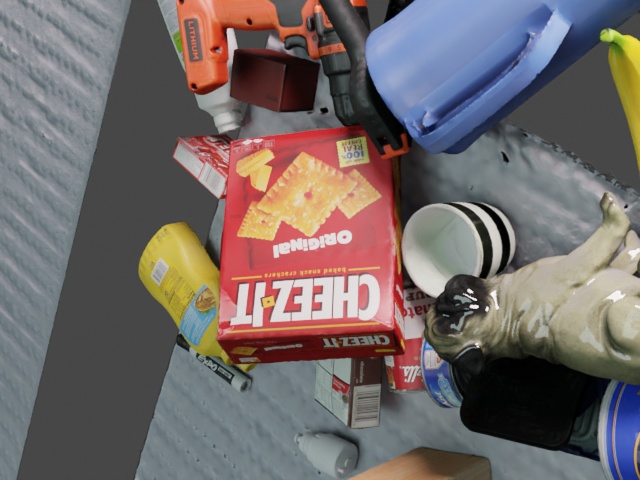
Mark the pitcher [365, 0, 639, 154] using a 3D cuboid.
[{"bbox_3d":[0.162,-0.178,0.869,0.243,0.144,0.149,-36,71,37],"label":"pitcher"}]

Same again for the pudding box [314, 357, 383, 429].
[{"bbox_3d":[0.029,0.125,1.090,0.090,0.039,0.113,-152,63,-64],"label":"pudding box"}]

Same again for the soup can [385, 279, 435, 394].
[{"bbox_3d":[0.093,0.090,1.025,0.069,0.068,0.102,-7,93,42],"label":"soup can"}]

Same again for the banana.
[{"bbox_3d":[0.259,-0.079,0.844,0.037,0.069,0.198,-4,112,50],"label":"banana"}]

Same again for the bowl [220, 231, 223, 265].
[{"bbox_3d":[-0.043,-0.002,1.093,0.162,0.055,0.162,-8,71,22],"label":"bowl"}]

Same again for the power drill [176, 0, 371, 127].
[{"bbox_3d":[-0.040,-0.191,1.040,0.188,0.057,0.184,-6,95,18],"label":"power drill"}]

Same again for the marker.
[{"bbox_3d":[-0.129,0.143,1.266,0.121,0.020,0.020,31,117,34],"label":"marker"}]

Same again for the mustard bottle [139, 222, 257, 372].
[{"bbox_3d":[-0.133,0.076,1.232,0.192,0.058,0.096,50,127,24],"label":"mustard bottle"}]

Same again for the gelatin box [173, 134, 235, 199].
[{"bbox_3d":[-0.107,-0.083,1.170,0.089,0.073,0.030,41,121,30],"label":"gelatin box"}]

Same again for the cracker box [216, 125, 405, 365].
[{"bbox_3d":[-0.007,0.001,0.995,0.164,0.072,0.213,-5,62,12],"label":"cracker box"}]

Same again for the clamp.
[{"bbox_3d":[0.060,-0.163,0.979,0.039,0.120,0.171,-10,96,51],"label":"clamp"}]

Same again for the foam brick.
[{"bbox_3d":[-0.049,-0.167,1.117,0.078,0.051,0.053,23,114,37],"label":"foam brick"}]

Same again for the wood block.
[{"bbox_3d":[0.067,0.267,0.987,0.091,0.205,0.090,0,97,42],"label":"wood block"}]

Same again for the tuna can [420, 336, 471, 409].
[{"bbox_3d":[0.130,0.112,0.984,0.034,0.085,0.086,-8,93,41],"label":"tuna can"}]

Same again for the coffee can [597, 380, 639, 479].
[{"bbox_3d":[0.302,0.154,0.825,0.141,0.102,0.103,-2,96,42],"label":"coffee can"}]

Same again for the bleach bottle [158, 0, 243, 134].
[{"bbox_3d":[-0.135,-0.240,1.172,0.103,0.068,0.251,-10,97,63],"label":"bleach bottle"}]
